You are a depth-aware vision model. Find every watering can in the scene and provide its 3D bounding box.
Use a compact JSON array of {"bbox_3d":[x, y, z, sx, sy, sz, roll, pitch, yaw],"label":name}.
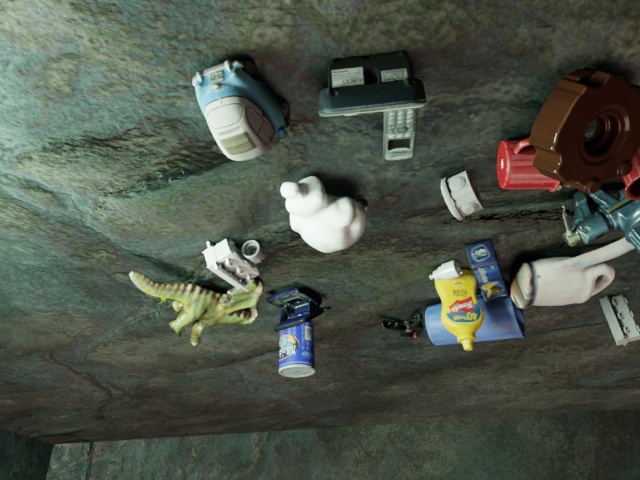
[{"bbox_3d":[0.556,0.076,1.166,0.224,0.106,0.340,-5,151,4],"label":"watering can"}]

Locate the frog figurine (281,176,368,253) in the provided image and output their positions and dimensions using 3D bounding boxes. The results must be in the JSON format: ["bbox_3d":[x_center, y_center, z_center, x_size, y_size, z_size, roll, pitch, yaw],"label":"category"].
[{"bbox_3d":[0.003,-0.046,0.916,0.137,0.124,0.158,1,166,32],"label":"frog figurine"}]

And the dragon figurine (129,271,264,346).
[{"bbox_3d":[-0.259,0.136,1.250,0.243,0.124,0.402,-22,150,-1],"label":"dragon figurine"}]
